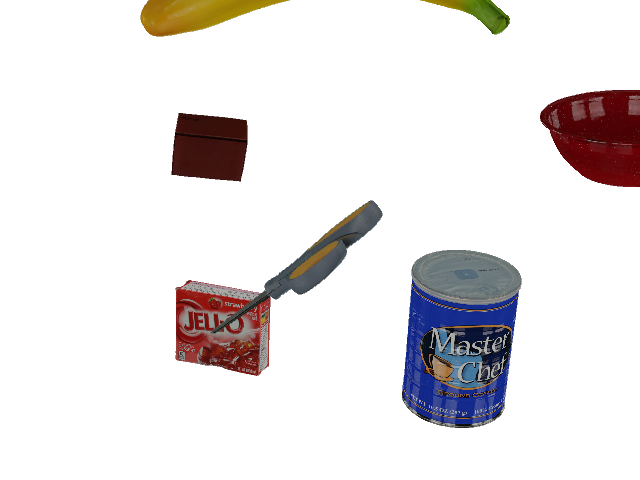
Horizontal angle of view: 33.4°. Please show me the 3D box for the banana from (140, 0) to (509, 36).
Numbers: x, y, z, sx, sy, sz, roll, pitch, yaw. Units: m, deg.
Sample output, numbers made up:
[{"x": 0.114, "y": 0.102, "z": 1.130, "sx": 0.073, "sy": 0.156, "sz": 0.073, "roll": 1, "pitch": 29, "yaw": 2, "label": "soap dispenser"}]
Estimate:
[{"x": 0.002, "y": -0.142, "z": 0.576, "sx": 0.197, "sy": 0.069, "sz": 0.037, "roll": -3, "pitch": -41, "yaw": -7, "label": "banana"}]

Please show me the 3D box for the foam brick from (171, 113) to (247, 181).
[{"x": -0.119, "y": -0.101, "z": 1.154, "sx": 0.078, "sy": 0.051, "sz": 0.053, "roll": 6, "pitch": 31, "yaw": -5, "label": "foam brick"}]

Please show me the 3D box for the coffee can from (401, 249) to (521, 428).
[{"x": 0.134, "y": 0.093, "z": 1.027, "sx": 0.103, "sy": 0.140, "sz": 0.103, "roll": 2, "pitch": 25, "yaw": -1, "label": "coffee can"}]

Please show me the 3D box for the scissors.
[{"x": -0.032, "y": 0.039, "z": 0.804, "sx": 0.202, "sy": 0.016, "sz": 0.096, "roll": -39, "pitch": 8, "yaw": 27, "label": "scissors"}]

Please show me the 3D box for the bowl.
[{"x": 0.283, "y": -0.090, "z": 0.977, "sx": 0.162, "sy": 0.055, "sz": 0.162, "roll": -4, "pitch": 24, "yaw": 1, "label": "bowl"}]

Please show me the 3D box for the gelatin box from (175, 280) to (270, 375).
[{"x": -0.092, "y": 0.081, "z": 0.998, "sx": 0.089, "sy": 0.073, "sz": 0.030, "roll": 9, "pitch": 18, "yaw": 19, "label": "gelatin box"}]
